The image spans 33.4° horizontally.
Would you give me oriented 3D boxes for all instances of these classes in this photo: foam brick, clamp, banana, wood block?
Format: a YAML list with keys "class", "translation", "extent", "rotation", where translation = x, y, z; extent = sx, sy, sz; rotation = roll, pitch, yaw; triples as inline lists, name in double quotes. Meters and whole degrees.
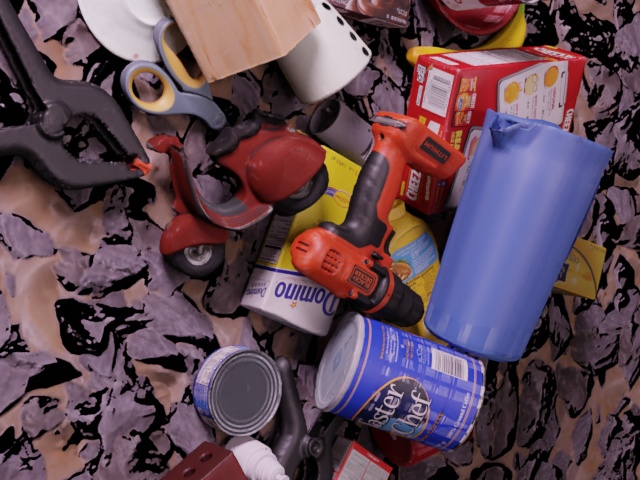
- class: "foam brick"
  translation: [-0.114, 0.239, 1.013]
  extent: [0.078, 0.053, 0.051]
  rotation: [-39, 117, -30]
- class: "clamp"
  translation: [-0.237, -0.093, 0.891]
  extent: [0.209, 0.036, 0.164]
  rotation: [36, 74, -35]
- class: "clamp"
  translation: [-0.022, 0.202, 1.093]
  extent: [0.120, 0.039, 0.171]
  rotation: [27, 71, -30]
- class: "banana"
  translation: [0.175, -0.214, 1.213]
  extent: [0.197, 0.037, 0.069]
  rotation: [-31, 96, -34]
- class: "wood block"
  translation: [-0.093, -0.257, 0.932]
  extent: [0.206, 0.090, 0.090]
  rotation: [64, 32, -20]

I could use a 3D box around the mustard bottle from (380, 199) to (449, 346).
- class: "mustard bottle"
  translation: [0.090, 0.032, 1.151]
  extent: [0.096, 0.058, 0.191]
  rotation: [-31, 113, -35]

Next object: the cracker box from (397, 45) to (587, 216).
- class: "cracker box"
  translation: [0.187, -0.126, 1.182]
  extent: [0.213, 0.072, 0.164]
  rotation: [-12, 121, -38]

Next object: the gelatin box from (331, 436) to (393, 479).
- class: "gelatin box"
  translation: [0.030, 0.266, 1.145]
  extent: [0.073, 0.030, 0.089]
  rotation: [40, 70, -35]

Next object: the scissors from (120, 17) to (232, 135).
- class: "scissors"
  translation: [-0.117, -0.109, 0.996]
  extent: [0.096, 0.016, 0.201]
  rotation: [-35, 125, -19]

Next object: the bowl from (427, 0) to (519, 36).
- class: "bowl"
  translation: [0.156, -0.305, 1.173]
  extent: [0.161, 0.055, 0.162]
  rotation: [-4, 97, -39]

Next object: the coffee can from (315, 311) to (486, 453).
- class: "coffee can"
  translation: [0.078, 0.142, 1.062]
  extent: [0.140, 0.103, 0.103]
  rotation: [21, 80, -13]

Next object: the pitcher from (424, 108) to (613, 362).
- class: "pitcher"
  translation: [0.202, -0.002, 1.098]
  extent: [0.149, 0.145, 0.243]
  rotation: [19, 97, 0]

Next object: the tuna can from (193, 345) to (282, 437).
- class: "tuna can"
  translation: [-0.081, 0.146, 1.041]
  extent: [0.085, 0.034, 0.086]
  rotation: [-4, 97, -38]

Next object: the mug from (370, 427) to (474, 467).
- class: "mug"
  translation: [0.105, 0.204, 1.171]
  extent: [0.081, 0.093, 0.117]
  rotation: [-20, 143, -31]

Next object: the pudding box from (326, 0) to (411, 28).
- class: "pudding box"
  translation: [0.044, -0.273, 1.097]
  extent: [0.113, 0.039, 0.090]
  rotation: [8, 89, -39]

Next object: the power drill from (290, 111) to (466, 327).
- class: "power drill"
  translation: [0.072, -0.018, 1.056]
  extent: [0.184, 0.057, 0.187]
  rotation: [31, 82, -43]

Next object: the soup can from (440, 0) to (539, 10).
- class: "soup can"
  translation: [0.174, -0.271, 1.088]
  extent: [0.068, 0.102, 0.068]
  rotation: [-5, 98, -39]

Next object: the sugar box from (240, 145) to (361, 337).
- class: "sugar box"
  translation: [-0.007, 0.001, 1.079]
  extent: [0.093, 0.048, 0.176]
  rotation: [26, 77, -37]
